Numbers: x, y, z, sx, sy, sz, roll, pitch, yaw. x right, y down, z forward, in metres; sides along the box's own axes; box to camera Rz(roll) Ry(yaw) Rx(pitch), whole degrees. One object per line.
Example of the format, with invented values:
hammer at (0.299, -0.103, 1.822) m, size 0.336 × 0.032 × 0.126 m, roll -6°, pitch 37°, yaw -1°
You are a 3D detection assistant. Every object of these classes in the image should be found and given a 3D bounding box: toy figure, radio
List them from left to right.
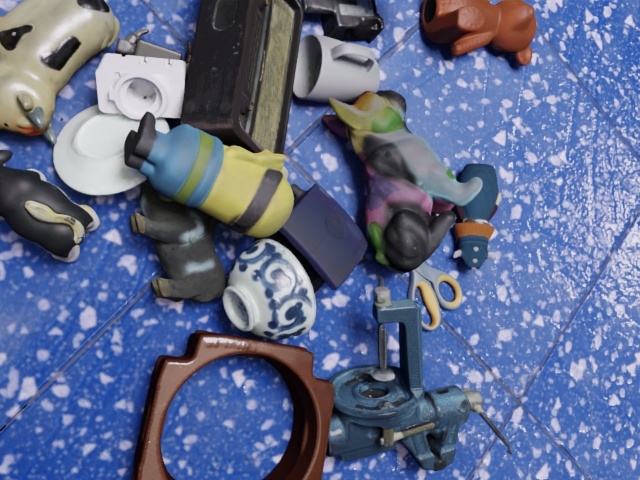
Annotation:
toy figure at (-0.112, -0.062, 0.563) m, size 0.180 × 0.082 × 0.089 m, roll 20°, pitch 76°, yaw -31°
radio at (-0.086, -0.207, 0.632) m, size 0.073 × 0.131 × 0.229 m, roll 2°, pitch 78°, yaw 20°
toy figure at (0.226, -0.032, 0.778) m, size 0.057 × 0.064 × 0.154 m, roll 15°, pitch 80°, yaw -58°

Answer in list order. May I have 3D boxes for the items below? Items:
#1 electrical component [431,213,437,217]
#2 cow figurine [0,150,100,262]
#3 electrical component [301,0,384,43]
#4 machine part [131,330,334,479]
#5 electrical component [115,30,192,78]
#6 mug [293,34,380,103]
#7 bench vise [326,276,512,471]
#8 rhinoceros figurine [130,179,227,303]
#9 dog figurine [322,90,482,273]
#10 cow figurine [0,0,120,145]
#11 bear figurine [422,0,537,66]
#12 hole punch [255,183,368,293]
electrical component at (0.157, -0.063, 0.773) m, size 0.063 × 0.021 × 0.094 m, roll -41°, pitch 98°, yaw -22°
cow figurine at (-0.310, -0.046, 0.543) m, size 0.167 × 0.098 × 0.068 m, roll 38°, pitch 78°, yaw -14°
electrical component at (0.025, -0.314, 0.740) m, size 0.119 × 0.048 × 0.074 m, roll -11°, pitch 87°, yaw -22°
machine part at (-0.096, 0.210, 0.601) m, size 0.201 × 0.087 × 0.201 m, roll 13°, pitch 78°, yaw -18°
electrical component at (-0.193, -0.207, 0.643) m, size 0.102 × 0.045 × 0.078 m, roll 8°, pitch 108°, yaw -18°
mug at (0.031, -0.224, 0.704) m, size 0.107 × 0.109 × 0.081 m, roll 0°, pitch 76°, yaw -35°
bench vise at (0.102, 0.170, 0.657) m, size 0.224 × 0.129 × 0.240 m, roll -5°, pitch 103°, yaw -4°
rhinoceros figurine at (-0.156, -0.020, 0.614) m, size 0.112 × 0.073 × 0.190 m, roll -11°, pitch 87°, yaw -22°
dog figurine at (0.079, -0.087, 0.694) m, size 0.219 × 0.108 × 0.191 m, roll 38°, pitch 84°, yaw 1°
cow figurine at (-0.299, -0.191, 0.575) m, size 0.127 × 0.085 × 0.195 m, roll 41°, pitch 73°, yaw -4°
bear figurine at (0.257, -0.330, 0.796) m, size 0.196 × 0.132 × 0.120 m, roll 3°, pitch 87°, yaw -16°
hole punch at (-0.001, -0.002, 0.668) m, size 0.142 × 0.092 × 0.116 m, roll 46°, pitch 65°, yaw -6°
